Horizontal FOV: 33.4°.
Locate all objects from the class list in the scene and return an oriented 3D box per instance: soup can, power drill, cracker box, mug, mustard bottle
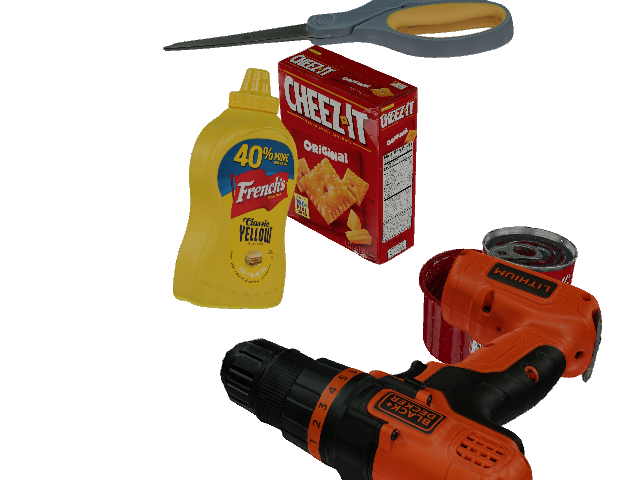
[{"bbox_3d":[0.148,0.049,0.791,0.068,0.102,0.068,3,26,-2],"label":"soup can"},{"bbox_3d":[0.062,0.072,0.608,0.185,0.057,0.187,23,38,29],"label":"power drill"},{"bbox_3d":[0.029,-0.098,1.242,0.072,0.214,0.164,-31,44,-33],"label":"cracker box"},{"bbox_3d":[0.137,0.060,1.034,0.093,0.081,0.117,-9,39,-8],"label":"mug"},{"bbox_3d":[-0.063,-0.042,0.862,0.096,0.191,0.058,4,5,-42],"label":"mustard bottle"}]

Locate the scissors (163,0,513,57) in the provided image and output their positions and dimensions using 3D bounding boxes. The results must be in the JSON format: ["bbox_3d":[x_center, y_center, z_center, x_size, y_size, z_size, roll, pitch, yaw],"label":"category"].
[{"bbox_3d":[0.015,-0.135,0.631,0.202,0.016,0.096,5,42,19],"label":"scissors"}]
